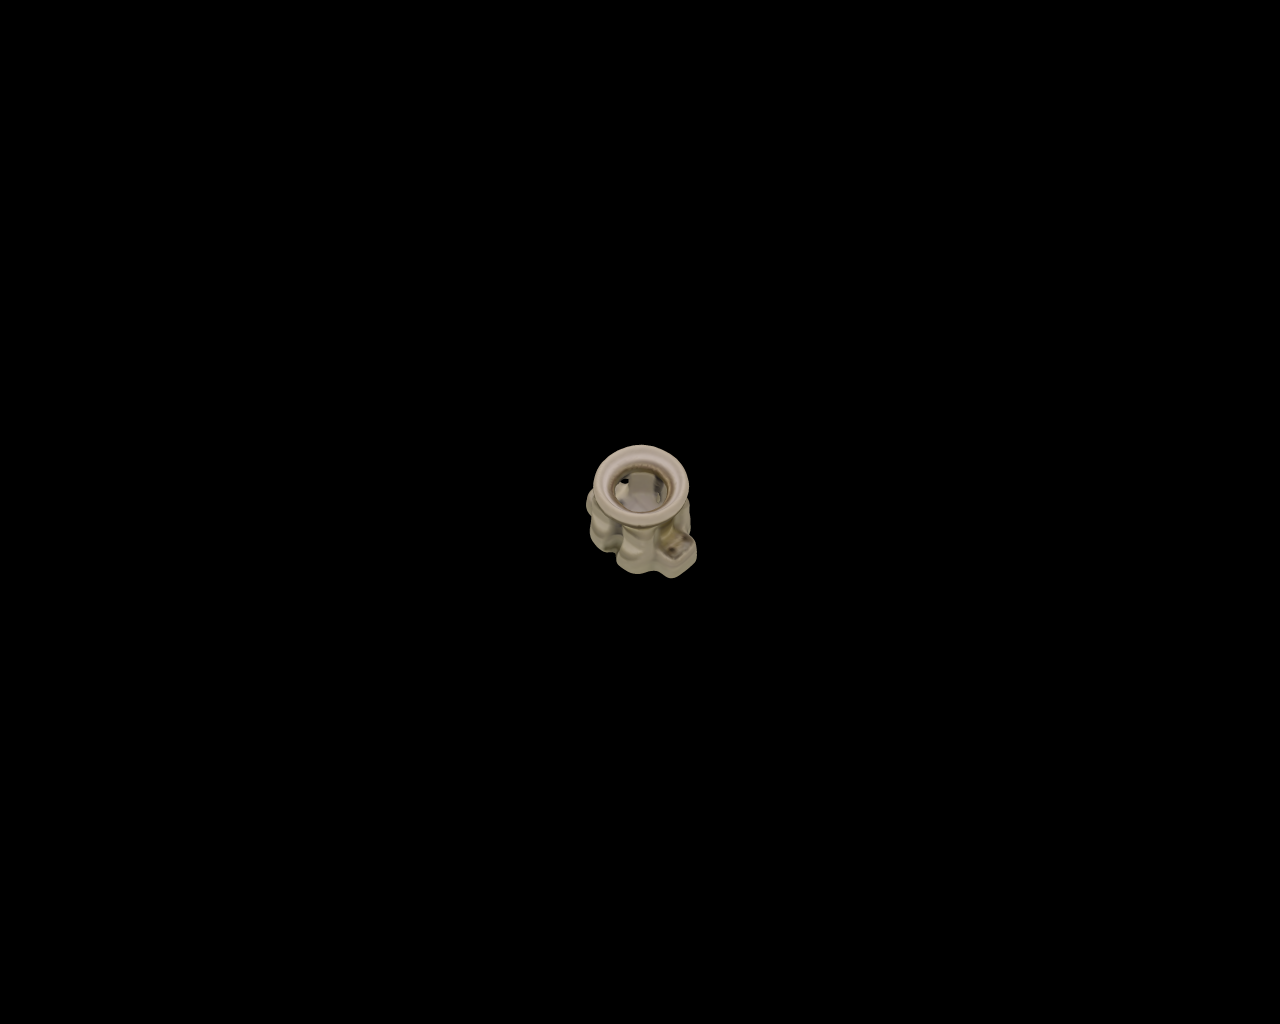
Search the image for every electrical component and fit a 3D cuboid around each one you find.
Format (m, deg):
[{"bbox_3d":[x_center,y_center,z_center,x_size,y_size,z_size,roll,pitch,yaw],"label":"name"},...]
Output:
[{"bbox_3d":[0.001,-0.003,0.650,0.058,0.056,0.078,-39,63,-25],"label":"electrical component"}]
